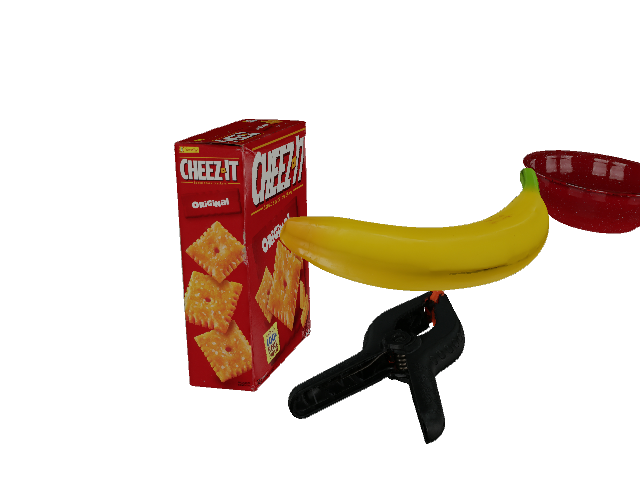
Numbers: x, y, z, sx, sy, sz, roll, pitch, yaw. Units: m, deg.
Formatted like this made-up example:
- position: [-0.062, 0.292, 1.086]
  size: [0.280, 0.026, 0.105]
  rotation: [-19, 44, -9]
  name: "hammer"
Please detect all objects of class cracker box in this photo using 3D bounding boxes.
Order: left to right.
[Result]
- position: [-0.062, 0.006, 0.959]
  size: [0.072, 0.214, 0.164]
  rotation: [3, 14, 17]
  name: "cracker box"

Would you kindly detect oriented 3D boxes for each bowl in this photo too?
- position: [0.289, -0.048, 1.121]
  size: [0.162, 0.055, 0.162]
  rotation: [6, 20, -2]
  name: "bowl"

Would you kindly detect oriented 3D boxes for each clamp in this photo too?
- position: [0.068, 0.094, 0.809]
  size: [0.120, 0.039, 0.171]
  rotation: [17, 40, 32]
  name: "clamp"

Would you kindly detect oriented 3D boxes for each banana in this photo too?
- position: [0.072, 0.001, 0.637]
  size: [0.197, 0.037, 0.070]
  rotation: [-11, 44, -33]
  name: "banana"
